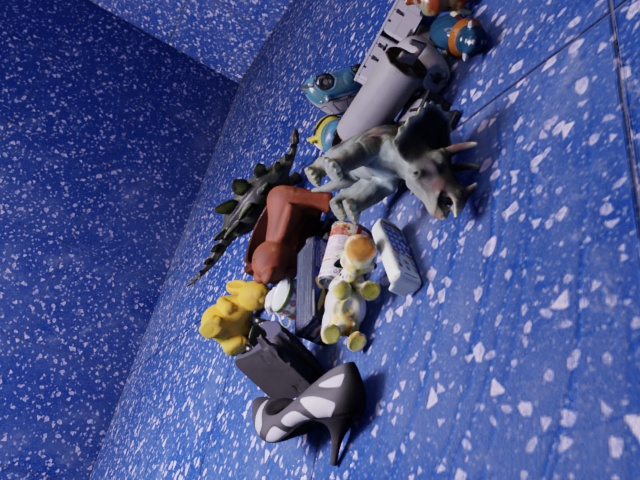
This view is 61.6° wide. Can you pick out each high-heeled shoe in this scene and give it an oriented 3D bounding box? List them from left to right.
[{"bbox_3d":[-0.029,0.221,0.776,0.249,0.086,0.145,8,93,51],"label":"high-heeled shoe"}]

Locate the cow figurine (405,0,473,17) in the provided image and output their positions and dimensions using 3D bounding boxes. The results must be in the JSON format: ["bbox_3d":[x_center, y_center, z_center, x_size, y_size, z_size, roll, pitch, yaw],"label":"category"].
[{"bbox_3d":[0.218,-0.453,0.955,0.085,0.127,0.195,80,-151,-43],"label":"cow figurine"}]

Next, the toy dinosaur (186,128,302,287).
[{"bbox_3d":[-0.183,-0.075,1.347,0.471,0.105,0.198,-58,-17,13],"label":"toy dinosaur"}]

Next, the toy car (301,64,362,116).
[{"bbox_3d":[0.042,-0.338,1.233,0.109,0.162,0.102,-140,35,-70],"label":"toy car"}]

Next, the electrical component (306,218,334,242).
[{"bbox_3d":[-0.002,-0.003,1.083,0.094,0.021,0.063,-41,32,46],"label":"electrical component"}]

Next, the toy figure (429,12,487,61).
[{"bbox_3d":[0.224,-0.326,0.858,0.058,0.064,0.155,-25,31,-1],"label":"toy figure"}]

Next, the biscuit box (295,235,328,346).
[{"bbox_3d":[-0.002,0.081,0.932,0.062,0.059,0.203,-51,25,34],"label":"biscuit box"}]

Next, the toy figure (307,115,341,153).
[{"bbox_3d":[0.037,-0.226,1.164,0.089,0.082,0.180,-52,17,1],"label":"toy figure"}]

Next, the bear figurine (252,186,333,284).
[{"bbox_3d":[-0.059,-0.003,1.047,0.120,0.132,0.195,155,123,-71],"label":"bear figurine"}]

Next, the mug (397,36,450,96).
[{"bbox_3d":[0.167,-0.283,0.917,0.109,0.080,0.107,-52,32,20],"label":"mug"}]

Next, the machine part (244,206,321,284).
[{"bbox_3d":[-0.090,-0.010,1.213,0.201,0.087,0.201,-23,44,61],"label":"machine part"}]

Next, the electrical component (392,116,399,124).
[{"bbox_3d":[0.113,-0.183,0.988,0.078,0.045,0.102,23,90,41],"label":"electrical component"}]

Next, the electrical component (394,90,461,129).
[{"bbox_3d":[0.169,-0.195,0.855,0.074,0.048,0.119,-63,19,4],"label":"electrical component"}]

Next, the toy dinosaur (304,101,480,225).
[{"bbox_3d":[0.089,-0.121,0.828,0.192,0.131,0.405,-29,16,-6],"label":"toy dinosaur"}]

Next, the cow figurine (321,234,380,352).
[{"bbox_3d":[0.046,0.069,0.789,0.098,0.068,0.167,-111,33,-80],"label":"cow figurine"}]

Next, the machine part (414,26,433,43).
[{"bbox_3d":[0.199,-0.371,1.001,0.084,0.039,0.139,-58,18,-6],"label":"machine part"}]

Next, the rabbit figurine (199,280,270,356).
[{"bbox_3d":[-0.178,0.158,1.238,0.173,0.122,0.162,-44,16,13],"label":"rabbit figurine"}]

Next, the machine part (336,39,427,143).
[{"bbox_3d":[0.099,-0.229,0.892,0.243,0.079,0.079,-52,23,44],"label":"machine part"}]

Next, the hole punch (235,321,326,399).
[{"bbox_3d":[-0.054,0.185,0.854,0.116,0.142,0.092,-27,18,46],"label":"hole punch"}]

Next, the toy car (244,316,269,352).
[{"bbox_3d":[-0.099,0.199,1.042,0.202,0.056,0.073,5,77,69],"label":"toy car"}]
